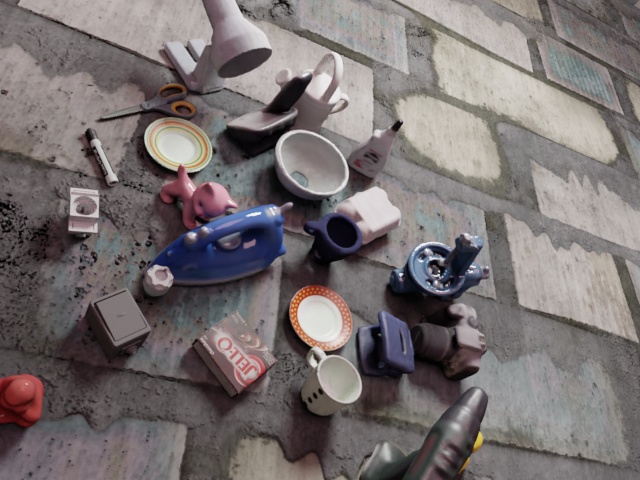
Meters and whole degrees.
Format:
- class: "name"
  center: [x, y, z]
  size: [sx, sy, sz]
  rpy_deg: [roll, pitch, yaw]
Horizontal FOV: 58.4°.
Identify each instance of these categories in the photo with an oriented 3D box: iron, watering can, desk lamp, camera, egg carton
- class: "iron"
  center: [-0.165, -0.002, 0.977]
  size: [0.259, 0.141, 0.118]
  rpy_deg: [-19, 71, -38]
- class: "watering can"
  center: [-0.012, -0.323, 1.243]
  size: [0.173, 0.193, 0.101]
  rpy_deg: [-15, 69, -37]
- class: "desk lamp"
  center: [-0.208, -0.395, 1.159]
  size: [0.118, 0.213, 0.203]
  rpy_deg: [-25, 75, -39]
- class: "camera"
  center: [0.249, 0.189, 1.129]
  size: [0.137, 0.100, 0.143]
  rpy_deg: [16, 53, -22]
- class: "egg carton"
  center: [0.101, -0.050, 1.217]
  size: [0.151, 0.069, 0.107]
  rpy_deg: [-28, 77, -40]

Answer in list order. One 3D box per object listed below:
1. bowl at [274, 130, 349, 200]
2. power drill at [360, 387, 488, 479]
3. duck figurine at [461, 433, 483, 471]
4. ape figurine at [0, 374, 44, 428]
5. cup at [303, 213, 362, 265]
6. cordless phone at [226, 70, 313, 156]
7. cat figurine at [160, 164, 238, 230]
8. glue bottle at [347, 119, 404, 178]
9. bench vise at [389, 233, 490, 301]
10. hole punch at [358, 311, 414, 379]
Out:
- class: "bowl"
  center: [-0.028, -0.144, 1.196]
  size: [0.168, 0.074, 0.167]
  rpy_deg: [16, 54, -22]
- class: "power drill"
  center: [0.158, 0.343, 0.902]
  size: [0.075, 0.208, 0.230]
  rpy_deg: [42, 48, 0]
- class: "duck figurine"
  center: [0.252, 0.368, 1.024]
  size: [0.077, 0.086, 0.105]
  rpy_deg: [38, 48, -4]
- class: "ape figurine"
  center: [-0.390, 0.204, 0.739]
  size: [0.078, 0.092, 0.076]
  rpy_deg: [46, 48, 3]
- class: "cup"
  center: [0.010, 0.004, 1.110]
  size: [0.118, 0.094, 0.091]
  rpy_deg: [15, 54, -22]
- class: "cordless phone"
  center: [-0.097, -0.271, 1.164]
  size: [0.094, 0.184, 0.148]
  rpy_deg: [46, 48, 3]
- class: "cat figurine"
  center: [-0.212, -0.080, 1.015]
  size: [0.128, 0.117, 0.067]
  rpy_deg: [47, 48, 4]
- class: "glue bottle"
  center: [0.132, -0.210, 1.271]
  size: [0.078, 0.173, 0.037]
  rpy_deg: [26, 50, -14]
- class: "bench vise"
  center: [0.271, 0.041, 1.159]
  size: [0.208, 0.219, 0.121]
  rpy_deg: [-14, 68, -37]
- class: "hole punch"
  center: [0.133, 0.193, 1.063]
  size: [0.101, 0.091, 0.108]
  rpy_deg: [11, 55, -25]
